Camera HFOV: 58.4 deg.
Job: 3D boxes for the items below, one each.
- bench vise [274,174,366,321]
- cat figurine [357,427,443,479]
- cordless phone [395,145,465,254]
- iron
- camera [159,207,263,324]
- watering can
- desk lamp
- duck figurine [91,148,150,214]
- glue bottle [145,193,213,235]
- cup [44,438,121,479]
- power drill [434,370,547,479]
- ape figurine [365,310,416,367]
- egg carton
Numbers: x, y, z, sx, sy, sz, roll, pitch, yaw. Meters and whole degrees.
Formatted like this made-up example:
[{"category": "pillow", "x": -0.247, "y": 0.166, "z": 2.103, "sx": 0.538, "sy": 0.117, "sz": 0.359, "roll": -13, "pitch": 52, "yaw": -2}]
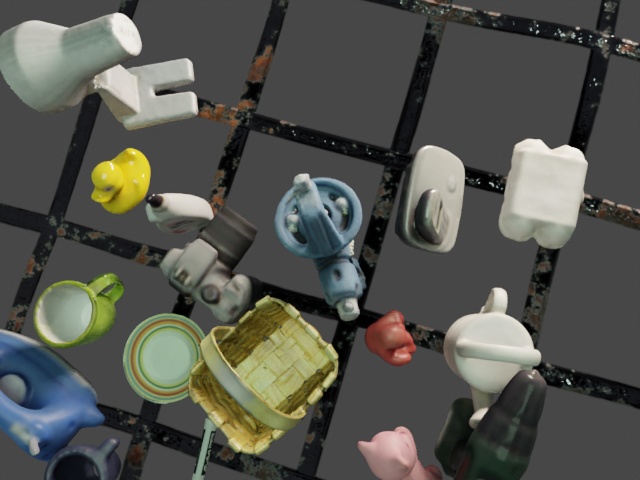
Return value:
[{"category": "bench vise", "x": 0.017, "y": -0.004, "z": 0.756, "sx": 0.121, "sy": 0.220, "sz": 0.207, "roll": -36, "pitch": 80, "yaw": 0}, {"category": "cat figurine", "x": 0.109, "y": 0.301, "z": 0.758, "sx": 0.067, "sy": 0.118, "sz": 0.127, "roll": -41, "pitch": 81, "yaw": -1}, {"category": "cordless phone", "x": 0.154, "y": -0.062, "z": 0.769, "sx": 0.094, "sy": 0.185, "sz": 0.148, "roll": 7, "pitch": 83, "yaw": 7}, {"category": "iron", "x": -0.441, "y": 0.211, "z": 0.809, "sx": 0.258, "sy": 0.141, "sz": 0.119, "roll": 38, "pitch": 87, "yaw": 9}, {"category": "camera", "x": -0.141, "y": 0.030, "z": 0.827, "sx": 0.143, "sy": 0.101, "sz": 0.137, "roll": 35, "pitch": 87, "yaw": 9}, {"category": "watering can", "x": 0.220, "y": 0.151, "z": 0.730, "sx": 0.101, "sy": 0.194, "sz": 0.173, "roll": -13, "pitch": 81, "yaw": 4}, {"category": "desk lamp", "x": -0.308, "y": -0.243, "z": 0.822, "sx": 0.203, "sy": 0.213, "sz": 0.118, "roll": -11, "pitch": 81, "yaw": 4}, {"category": "duck figurine", "x": -0.309, "y": -0.095, "z": 0.867, "sx": 0.077, "sy": 0.086, "sz": 0.104, "roll": 26, "pitch": 85, "yaw": 8}, {"category": "glue bottle", "x": -0.208, "y": -0.042, "z": 0.806, "sx": 0.078, "sy": 0.173, "sz": 0.037, "roll": -21, "pitch": 81, "yaw": 2}, {"category": "cup", "x": -0.314, "y": 0.318, "z": 0.807, "sx": 0.091, "sy": 0.095, "sz": 0.118, "roll": 42, "pitch": 88, "yaw": 9}, {"category": "power drill", "x": 0.200, "y": 0.260, "z": 0.710, "sx": 0.075, "sy": 0.208, "sz": 0.230, "roll": 22, "pitch": 85, "yaw": 8}, {"category": "ape figurine", "x": 0.100, "y": 0.136, "z": 0.795, "sx": 0.076, "sy": 0.092, "sz": 0.078, "roll": 9, "pitch": 83, "yaw": 7}, {"category": "egg carton", "x": 0.316, "y": -0.065, "z": 0.813, "sx": 0.107, "sy": 0.069, "sz": 0.150, "roll": 12, "pitch": 84, "yaw": 7}]
